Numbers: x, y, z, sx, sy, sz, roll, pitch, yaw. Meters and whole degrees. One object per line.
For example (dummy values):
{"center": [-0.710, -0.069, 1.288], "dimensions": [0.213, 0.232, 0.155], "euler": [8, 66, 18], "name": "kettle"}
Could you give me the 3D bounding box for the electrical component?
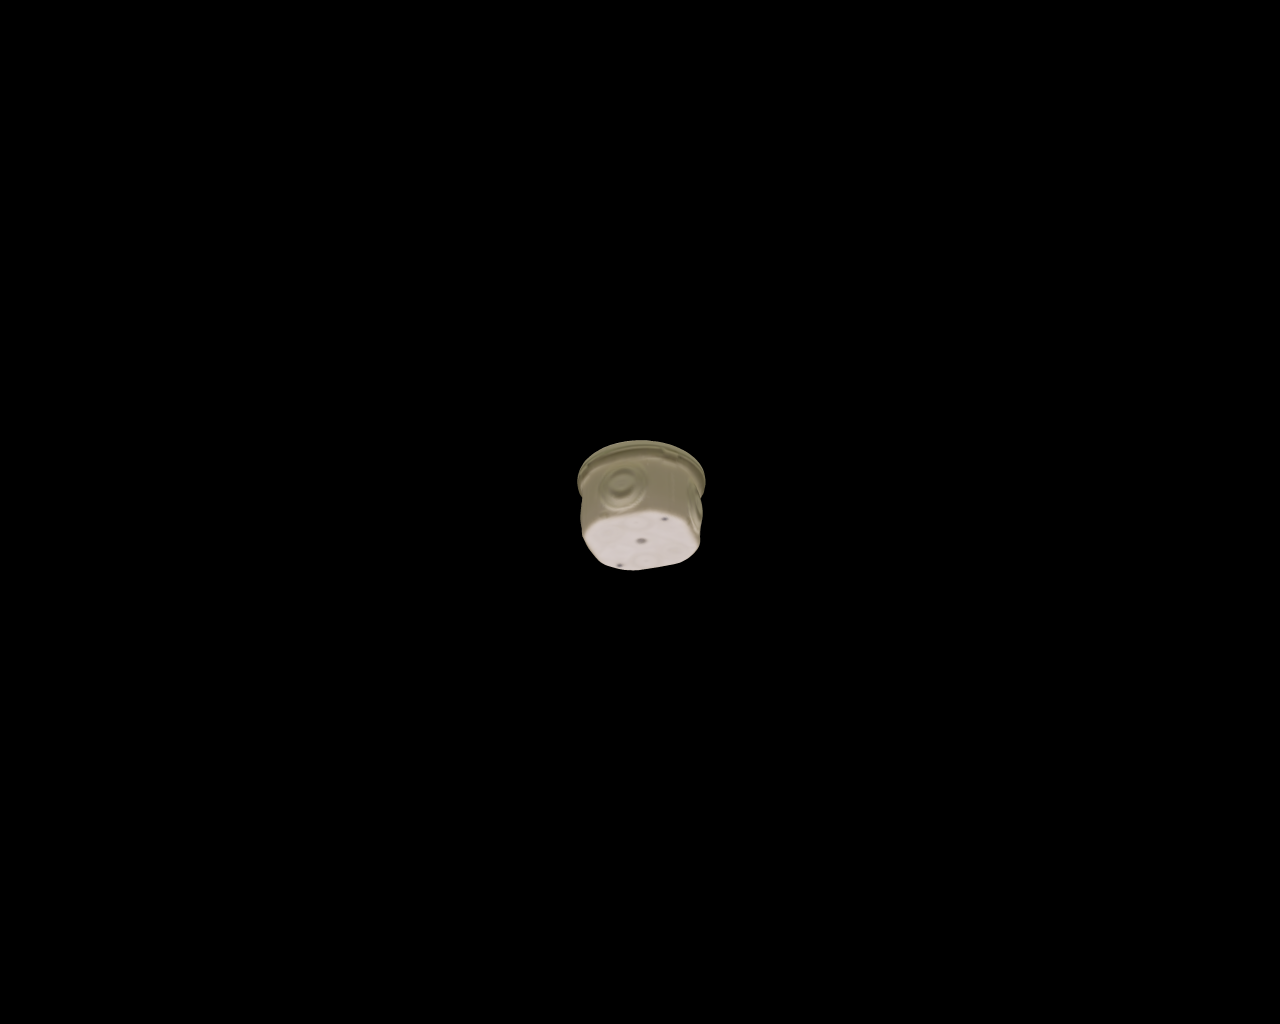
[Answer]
{"center": [0.001, -0.003, 0.650], "dimensions": [0.080, 0.051, 0.080], "euler": [0, -33, 0], "name": "electrical component"}
